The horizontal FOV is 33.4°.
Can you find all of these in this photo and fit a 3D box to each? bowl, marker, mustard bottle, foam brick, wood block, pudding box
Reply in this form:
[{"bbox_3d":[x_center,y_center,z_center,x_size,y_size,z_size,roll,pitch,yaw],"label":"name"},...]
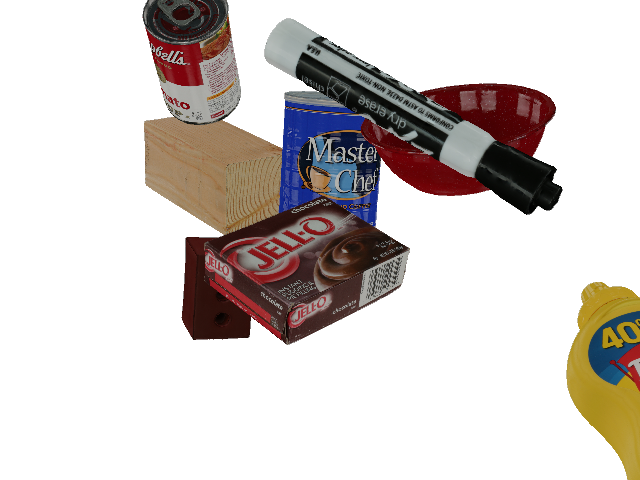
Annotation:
[{"bbox_3d":[0.118,-0.081,0.897,0.162,0.055,0.162,-9,25,4],"label":"bowl"},{"bbox_3d":[0.032,-0.045,0.383,0.121,0.020,0.020,33,12,19],"label":"marker"},{"bbox_3d":[0.194,0.086,0.604,0.096,0.058,0.192,-10,35,-8],"label":"mustard bottle"},{"bbox_3d":[-0.089,0.040,0.925,0.053,0.078,0.051,-1,15,-18],"label":"foam brick"},{"bbox_3d":[-0.126,-0.083,1.280,0.090,0.090,0.206,-12,26,-33],"label":"wood block"},{"bbox_3d":[-0.010,0.017,0.731,0.113,0.039,0.090,-22,42,-38],"label":"pudding box"}]

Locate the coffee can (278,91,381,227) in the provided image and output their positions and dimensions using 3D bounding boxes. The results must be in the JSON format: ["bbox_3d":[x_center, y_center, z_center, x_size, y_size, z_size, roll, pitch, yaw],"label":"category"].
[{"bbox_3d":[0.011,-0.076,1.081,0.103,0.140,0.103,4,12,-1],"label":"coffee can"}]

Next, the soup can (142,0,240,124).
[{"bbox_3d":[-0.103,-0.152,0.877,0.068,0.068,0.102,0,-33,3],"label":"soup can"}]
